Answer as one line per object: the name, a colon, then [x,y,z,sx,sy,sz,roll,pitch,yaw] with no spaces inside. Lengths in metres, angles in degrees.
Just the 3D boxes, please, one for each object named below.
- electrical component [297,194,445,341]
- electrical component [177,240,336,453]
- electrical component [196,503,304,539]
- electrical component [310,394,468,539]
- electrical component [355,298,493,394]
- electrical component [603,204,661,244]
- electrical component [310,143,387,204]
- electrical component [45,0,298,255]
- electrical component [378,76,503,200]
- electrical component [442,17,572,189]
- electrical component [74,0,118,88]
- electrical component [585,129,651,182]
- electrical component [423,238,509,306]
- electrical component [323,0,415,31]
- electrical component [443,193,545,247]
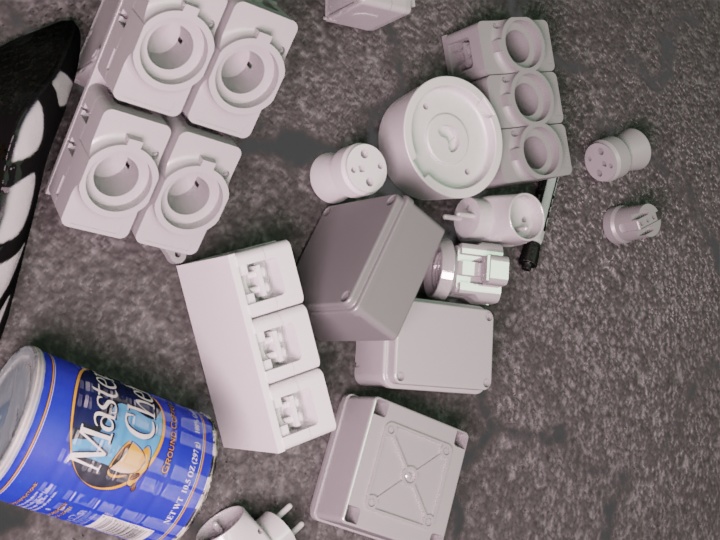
electrical component: [0.000,0.000,0.877,0.056,0.109,0.108,38,66,-29]
electrical component: [-0.077,0.058,0.829,0.062,0.089,0.150,-17,95,-34]
electrical component: [-0.077,0.216,0.842,0.079,0.043,0.077,-39,107,-31]
electrical component: [0.026,0.172,0.908,0.109,0.056,0.108,26,71,-30]
electrical component: [0.058,0.067,0.940,0.113,0.057,0.078,8,81,-33]
electrical component: [0.281,-0.049,1.111,0.040,0.046,0.040,4,83,-34]
electrical component: [-0.010,-0.082,0.910,0.045,0.055,0.045,4,83,-34]
electrical component: [-0.131,-0.109,0.746,0.105,0.060,0.186,14,113,-34]
electrical component: [0.067,-0.113,0.962,0.108,0.060,0.108,4,83,-32]
electrical component: [0.142,-0.156,1.018,0.089,0.062,0.150,-10,91,-35]
electrical component: [-0.167,-0.176,0.809,0.061,0.062,0.096,27,71,-29]
electrical component: [0.265,-0.118,1.108,0.055,0.045,0.045,-22,97,-33]
electrical component: [0.092,0.002,0.964,0.057,0.078,0.058,7,81,-15]
electrical component: [0.009,-0.264,0.938,0.061,0.062,0.096,4,83,-34]
electrical component: [0.112,-0.046,0.977,0.079,0.077,0.043,5,83,-34]
